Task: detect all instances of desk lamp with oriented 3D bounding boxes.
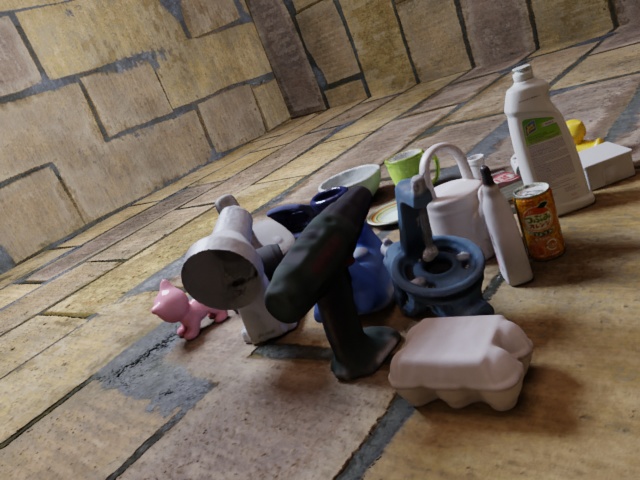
[{"bbox_3d":[-0.122,0.060,0.928,0.117,0.214,0.203,-18,19,14],"label":"desk lamp"}]

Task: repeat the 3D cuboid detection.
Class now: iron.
[{"bbox_3d":[0.057,0.025,0.938,0.118,0.142,0.258,-14,20,24],"label":"iron"}]

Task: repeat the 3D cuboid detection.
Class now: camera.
[{"bbox_3d":[-0.136,0.055,1.142,0.137,0.101,0.143,-24,18,-5],"label":"camera"}]

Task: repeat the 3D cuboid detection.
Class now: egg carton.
[{"bbox_3d":[0.154,0.134,0.632,0.149,0.069,0.107,-9,22,34],"label":"egg carton"}]

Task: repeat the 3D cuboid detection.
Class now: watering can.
[{"bbox_3d":[0.222,-0.063,0.915,0.172,0.194,0.101,-3,26,44],"label":"watering can"}]

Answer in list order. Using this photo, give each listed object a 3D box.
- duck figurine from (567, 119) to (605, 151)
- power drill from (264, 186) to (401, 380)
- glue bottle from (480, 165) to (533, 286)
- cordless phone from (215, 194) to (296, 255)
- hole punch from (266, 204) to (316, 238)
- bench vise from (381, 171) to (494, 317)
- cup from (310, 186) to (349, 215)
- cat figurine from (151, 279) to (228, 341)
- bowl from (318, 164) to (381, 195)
[{"bbox_3d":[0.512,-0.197,1.135,0.078,0.086,0.104,-32,20,-26],"label":"duck figurine"},{"bbox_3d":[0.030,0.063,0.754,0.075,0.209,0.230,-6,24,41],"label":"power drill"},{"bbox_3d":[0.253,-0.025,0.804,0.037,0.173,0.078,-20,18,8],"label":"glue bottle"},{"bbox_3d":[-0.146,-0.029,1.256,0.093,0.185,0.148,-6,24,40],"label":"cordless phone"},{"bbox_3d":[-0.062,-0.057,1.390,0.108,0.091,0.101,-11,21,29],"label":"hole punch"},{"bbox_3d":[0.123,0.016,0.763,0.122,0.220,0.206,-34,22,-32],"label":"bench vise"},{"bbox_3d":[0.029,-0.064,1.301,0.092,0.095,0.117,-28,19,-18],"label":"cup"},{"bbox_3d":[-0.251,0.119,1.065,0.128,0.118,0.067,-32,21,-27],"label":"cat figurine"},{"bbox_3d":[0.084,-0.127,1.449,0.167,0.075,0.167,-20,18,7],"label":"bowl"}]
